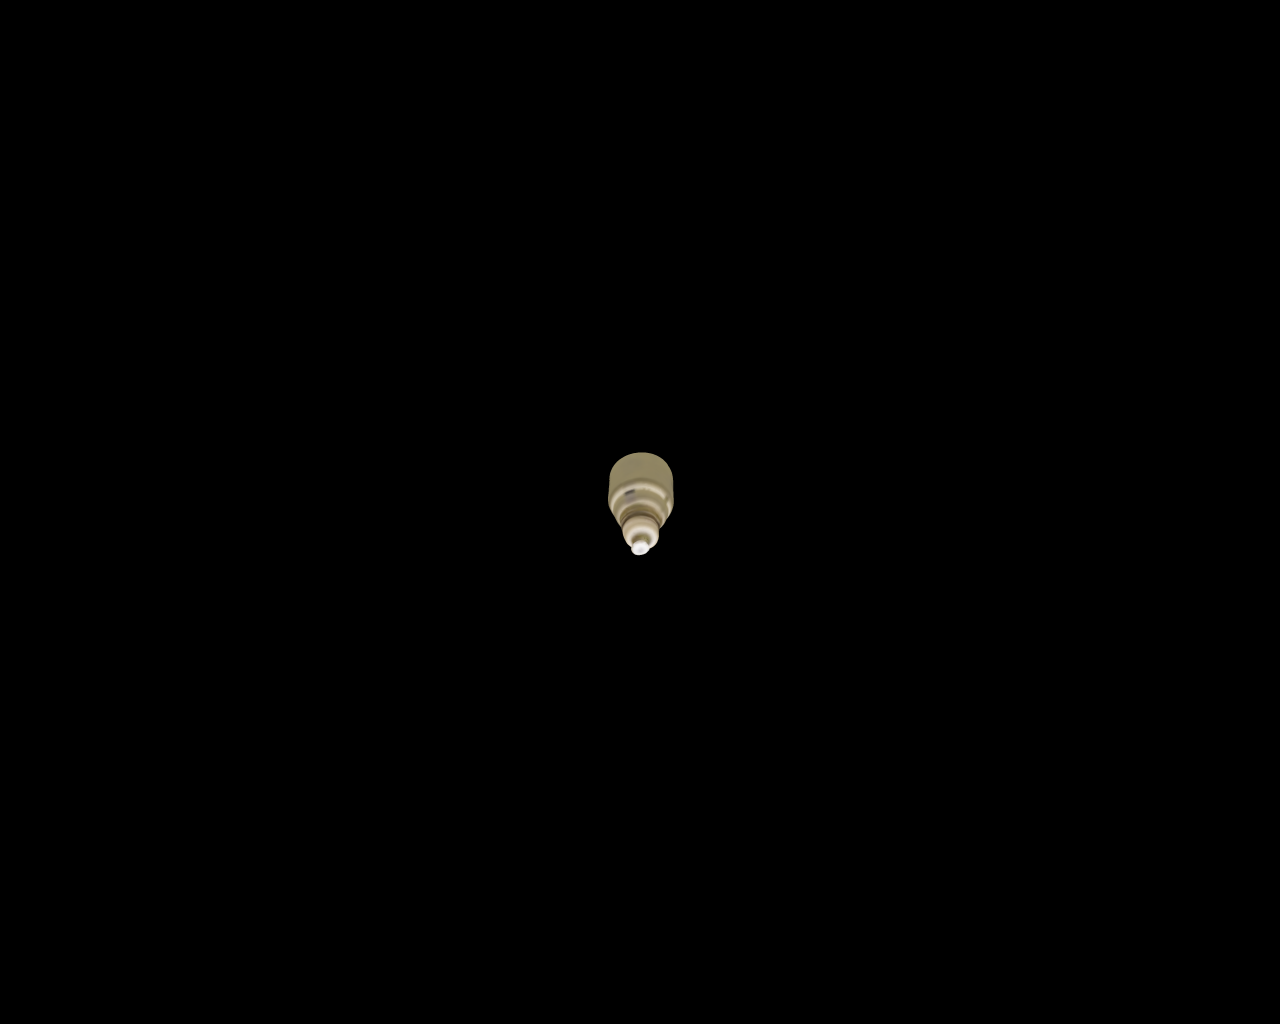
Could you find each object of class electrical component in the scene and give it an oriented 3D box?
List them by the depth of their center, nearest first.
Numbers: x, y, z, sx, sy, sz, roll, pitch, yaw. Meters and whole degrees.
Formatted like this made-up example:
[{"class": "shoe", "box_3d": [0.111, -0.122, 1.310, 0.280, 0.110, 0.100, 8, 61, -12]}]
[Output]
[{"class": "electrical component", "box_3d": [0.001, -0.003, 0.650, 0.040, 0.040, 0.078, 0, 40, 0]}]
